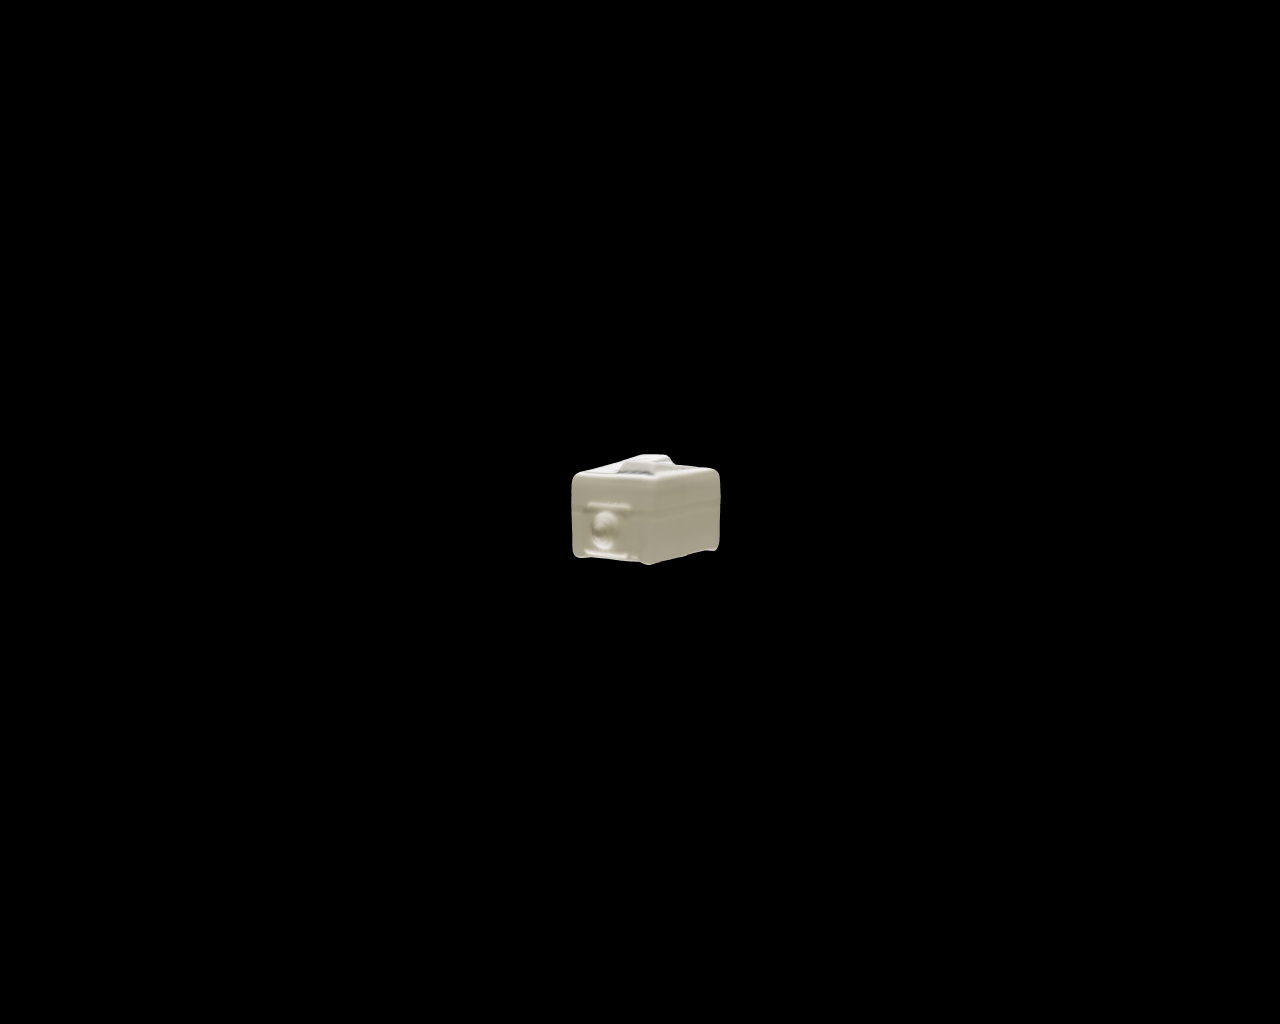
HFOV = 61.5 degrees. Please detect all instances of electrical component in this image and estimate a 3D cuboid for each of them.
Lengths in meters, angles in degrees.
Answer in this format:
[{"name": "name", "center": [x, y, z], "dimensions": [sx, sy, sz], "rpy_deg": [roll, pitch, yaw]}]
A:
[{"name": "electrical component", "center": [0.001, -0.003, 0.650], "dimensions": [0.062, 0.061, 0.096], "rpy_deg": [5, 9, 35]}]
